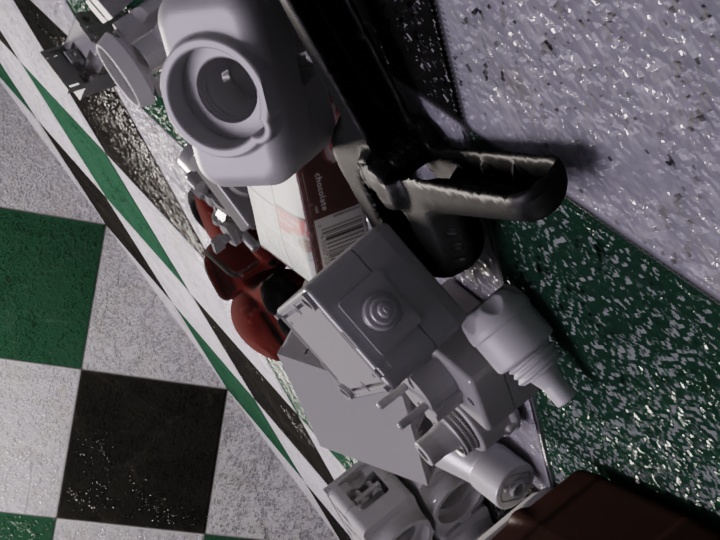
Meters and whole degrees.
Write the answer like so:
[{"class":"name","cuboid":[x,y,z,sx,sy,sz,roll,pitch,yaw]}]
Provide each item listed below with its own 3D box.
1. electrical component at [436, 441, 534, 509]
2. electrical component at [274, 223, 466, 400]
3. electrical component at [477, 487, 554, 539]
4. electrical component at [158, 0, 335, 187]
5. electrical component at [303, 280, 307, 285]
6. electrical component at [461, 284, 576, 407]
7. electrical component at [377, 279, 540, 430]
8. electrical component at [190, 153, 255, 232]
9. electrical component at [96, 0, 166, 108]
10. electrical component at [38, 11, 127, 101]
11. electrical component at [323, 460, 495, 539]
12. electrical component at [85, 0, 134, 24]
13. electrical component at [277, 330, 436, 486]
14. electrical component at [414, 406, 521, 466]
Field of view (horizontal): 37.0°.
[{"class":"electrical component","cuboid":[0.083,0.128,0.715,0.065,0.044,0.044,34,157,43]},{"class":"electrical component","cuboid":[0.007,0.019,0.521,0.061,0.061,0.096,49,163,-2]},{"class":"electrical component","cuboid":[0.112,0.214,0.685,0.108,0.109,0.056,51,169,9]},{"class":"electrical component","cuboid":[-0.054,-0.090,0.505,0.054,0.059,0.095,0,117,26]},{"class":"electrical component","cuboid":[-0.022,0.017,0.783,0.043,0.043,0.062,58,167,-21]},{"class":"electrical component","cuboid":[0.079,0.038,0.511,0.061,0.035,0.035,50,167,4]},{"class":"electrical component","cuboid":[0.045,0.056,0.580,0.066,0.077,0.047,41,162,43]},{"class":"electrical component","cuboid":[-0.078,-0.069,0.744,0.065,0.047,0.077,54,168,-5]},{"class":"electrical component","cuboid":[-0.145,-0.150,0.748,0.078,0.057,0.058,45,165,31]},{"class":"electrical component","cuboid":[-0.213,-0.179,0.874,0.042,0.081,0.063,51,138,10]},{"class":"electrical component","cuboid":[0.052,0.211,0.893,0.060,0.105,0.186,43,163,38]},{"class":"electrical component","cuboid":[-0.182,-0.208,0.752,0.055,0.048,0.066,50,168,-20]},{"class":"electrical component","cuboid":[0.011,0.079,0.741,0.089,0.061,0.150,17,152,20]},{"class":"electrical component","cuboid":[0.062,0.091,0.644,0.048,0.062,0.048,49,166,16]}]
